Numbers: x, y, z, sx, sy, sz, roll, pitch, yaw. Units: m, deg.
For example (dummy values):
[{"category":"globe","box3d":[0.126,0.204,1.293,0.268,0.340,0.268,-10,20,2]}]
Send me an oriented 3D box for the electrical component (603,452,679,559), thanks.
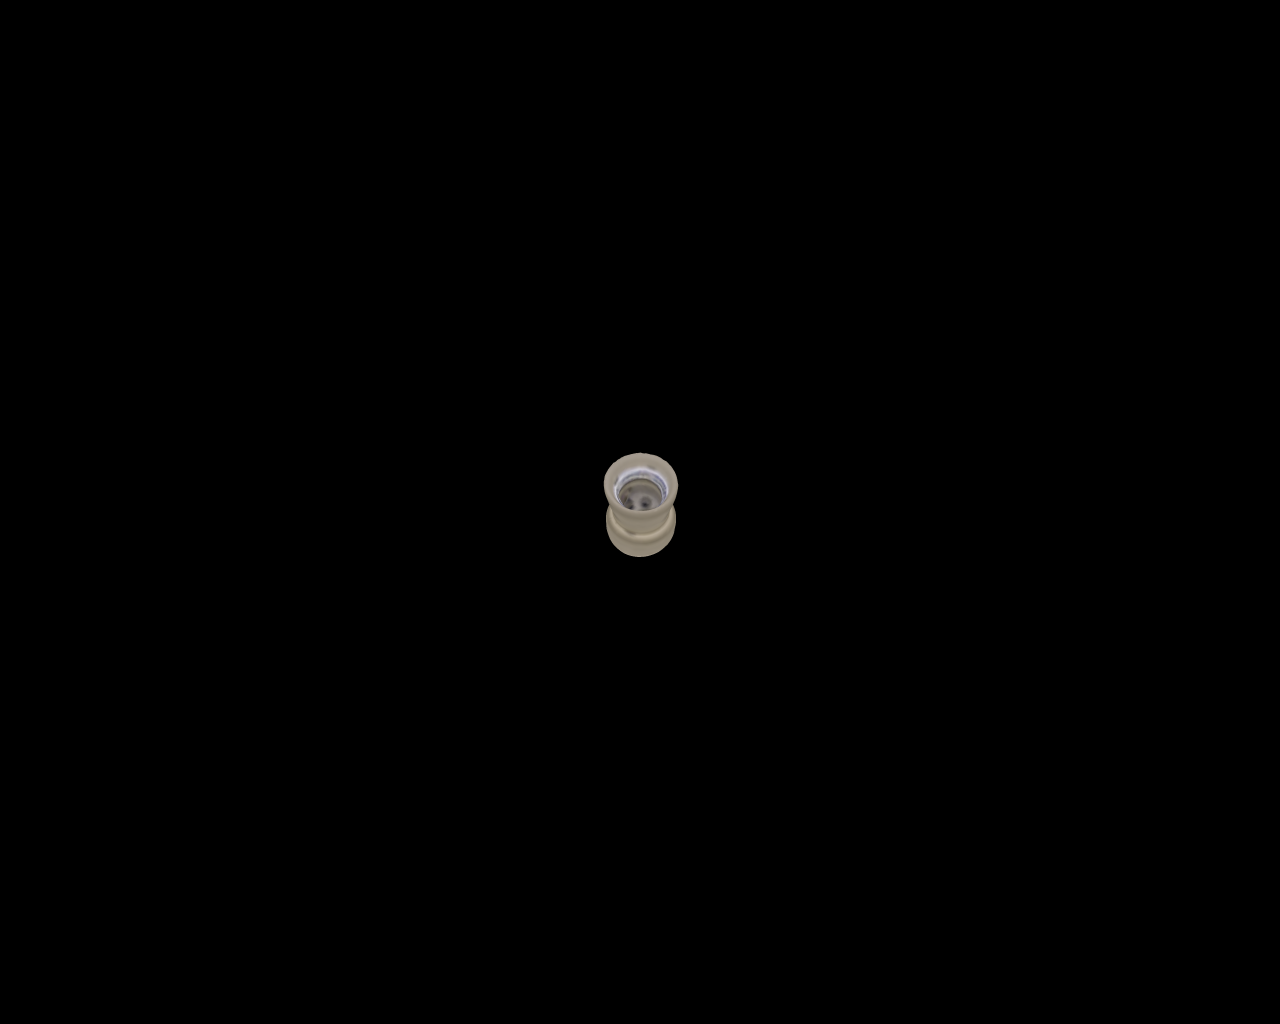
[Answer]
[{"category":"electrical component","box3d":[0.001,-0.003,0.650,0.045,0.045,0.055,0,-33,0]}]
